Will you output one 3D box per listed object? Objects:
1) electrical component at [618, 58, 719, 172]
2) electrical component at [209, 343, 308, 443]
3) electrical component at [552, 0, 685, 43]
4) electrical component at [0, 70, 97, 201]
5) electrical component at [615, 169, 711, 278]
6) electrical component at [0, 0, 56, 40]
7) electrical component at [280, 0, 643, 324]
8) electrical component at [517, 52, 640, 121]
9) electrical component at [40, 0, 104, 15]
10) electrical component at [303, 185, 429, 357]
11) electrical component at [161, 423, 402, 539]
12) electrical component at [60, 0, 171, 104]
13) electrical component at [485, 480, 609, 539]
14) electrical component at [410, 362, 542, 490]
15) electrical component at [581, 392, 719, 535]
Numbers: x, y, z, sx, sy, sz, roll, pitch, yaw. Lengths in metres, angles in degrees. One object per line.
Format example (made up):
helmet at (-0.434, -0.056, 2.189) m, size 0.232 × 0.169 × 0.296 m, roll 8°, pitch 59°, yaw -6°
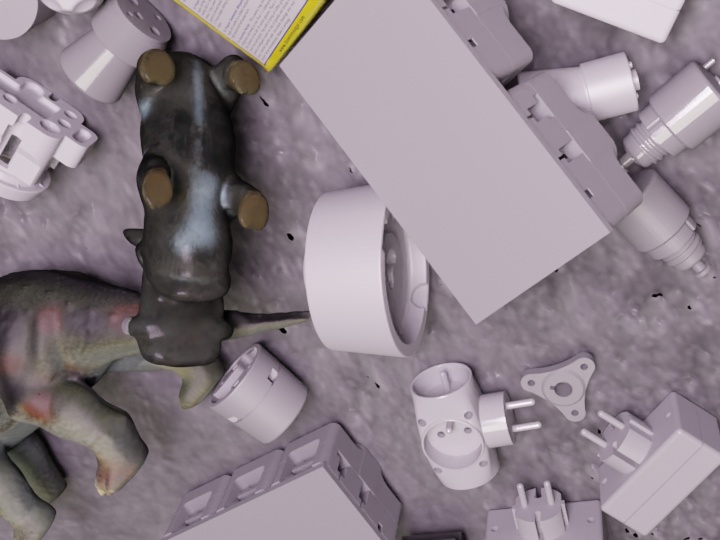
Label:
electrical component at (0.180, -0.085, 0.619) m, size 0.040 × 0.040 × 0.078 m, roll 43°, pitch 116°, yaw -12°
electrical component at (-0.069, 0.087, 0.746) m, size 0.047 × 0.055 × 0.055 m, roll 40°, pitch 117°, yaw -15°
electrical component at (0.148, -0.173, 0.577) m, size 0.066 × 0.047 × 0.076 m, roll 21°, pitch 119°, yaw 0°
electrical component at (-0.216, -0.082, 0.685) m, size 0.078 × 0.058 × 0.057 m, roll 35°, pitch 115°, yaw -8°
electrical component at (0.182, -0.026, 0.649) m, size 0.078 × 0.040 × 0.040 m, roll 44°, pitch 116°, yaw -13°
electrical component at (-0.228, -0.199, 0.617) m, size 0.052 × 0.073 × 0.138 m, roll -13°, pitch 114°, yaw 17°
electrical component at (0.056, -0.079, 0.598) m, size 0.186 × 0.060 × 0.105 m, roll 53°, pitch 133°, yaw 3°
electrical component at (0.128, -0.101, 0.621) m, size 0.065 × 0.044 × 0.044 m, roll -14°, pitch 114°, yaw 12°
electrical component at (-0.167, -0.170, 0.626) m, size 0.043 × 0.062 × 0.043 m, roll -2°, pitch 102°, yaw -9°
electrical component at (0.000, 0.000, 0.661) m, size 0.060 × 0.108 × 0.108 m, roll -2°, pitch 117°, yaw 18°
electrical component at (-0.056, 0.185, 0.789) m, size 0.150 × 0.061 × 0.089 m, roll -29°, pitch 109°, yaw 22°
electrical component at (-0.148, -0.135, 0.652) m, size 0.045 × 0.045 × 0.055 m, roll 44°, pitch 116°, yaw -13°
electrical component at (0.129, 0.180, 0.761) m, size 0.083 × 0.047 × 0.075 m, roll -9°, pitch 115°, yaw 15°
electrical component at (0.082, 0.104, 0.732) m, size 0.079 × 0.044 × 0.077 m, roll -12°, pitch 114°, yaw 16°
electrical component at (0.185, 0.120, 0.720) m, size 0.076 × 0.047 × 0.083 m, roll 32°, pitch 118°, yaw -6°
